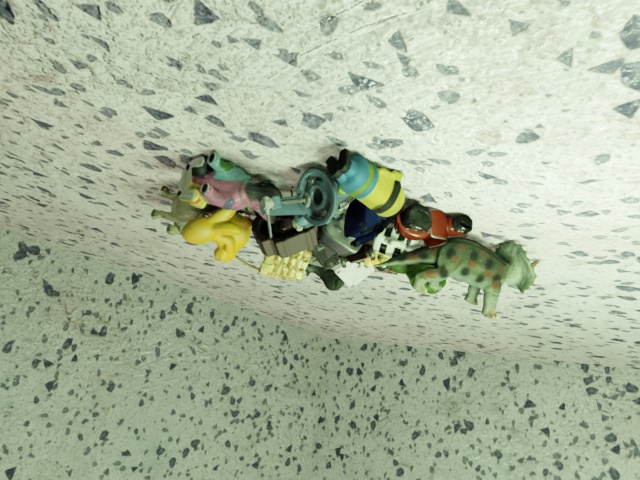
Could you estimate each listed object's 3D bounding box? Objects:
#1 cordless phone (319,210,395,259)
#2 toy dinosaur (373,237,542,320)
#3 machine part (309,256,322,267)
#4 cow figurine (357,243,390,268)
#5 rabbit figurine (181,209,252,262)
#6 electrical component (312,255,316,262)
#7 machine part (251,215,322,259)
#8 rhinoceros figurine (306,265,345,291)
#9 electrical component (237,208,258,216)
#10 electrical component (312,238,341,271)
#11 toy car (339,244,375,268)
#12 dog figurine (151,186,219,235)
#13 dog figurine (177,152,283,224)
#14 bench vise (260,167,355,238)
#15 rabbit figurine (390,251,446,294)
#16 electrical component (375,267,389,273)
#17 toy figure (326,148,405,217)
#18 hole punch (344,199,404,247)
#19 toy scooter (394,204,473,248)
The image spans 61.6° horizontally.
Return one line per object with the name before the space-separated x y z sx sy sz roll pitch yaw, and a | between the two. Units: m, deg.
cordless phone | 0.104 -0.020 1.268 0.184 0.146 0.088 -3 115 22
toy dinosaur | 0.351 0.060 1.296 0.405 0.192 0.131 20 -169 -7
machine part | 0.008 0.045 1.650 0.243 0.079 0.079 13 164 -2
cow figurine | 0.137 0.039 1.452 0.098 0.068 0.167 0 -176 30
rabbit figurine | -0.258 -0.019 1.347 0.162 0.122 0.173 -24 161 38
electrical component | -0.029 0.020 1.588 0.102 0.078 0.045 14 161 -5
machine part | -0.079 -0.026 1.305 0.180 0.179 0.055 5 130 24
rhinoceros figurine | 0.003 0.089 1.711 0.190 0.112 0.073 45 144 24
electrical component | -0.182 -0.100 1.357 0.075 0.048 0.119 10 163 8
electrical component | -0.003 -0.004 1.394 0.058 0.134 0.114 -25 133 2
toy car | 0.088 0.020 1.358 0.089 0.053 0.202 -13 -158 1
dog figurine | -0.324 -0.073 1.432 0.191 0.121 0.172 0 163 29
dog figurine | -0.194 -0.108 1.245 0.219 0.108 0.192 23 160 -40
bench vise | -0.036 -0.077 1.133 0.240 0.128 0.224 -10 174 -42
rabbit figurine | 0.278 0.073 1.538 0.170 0.121 0.159 25 178 29
electrical component | 0.183 0.056 1.574 0.021 0.063 0.094 16 160 44
toy figure | 0.091 -0.108 1.049 0.180 0.089 0.082 23 166 -40
hole punch | 0.102 -0.055 1.166 0.092 0.116 0.142 46 155 -11
toy scooter | 0.242 -0.026 1.226 0.184 0.075 0.135 7 163 -17
